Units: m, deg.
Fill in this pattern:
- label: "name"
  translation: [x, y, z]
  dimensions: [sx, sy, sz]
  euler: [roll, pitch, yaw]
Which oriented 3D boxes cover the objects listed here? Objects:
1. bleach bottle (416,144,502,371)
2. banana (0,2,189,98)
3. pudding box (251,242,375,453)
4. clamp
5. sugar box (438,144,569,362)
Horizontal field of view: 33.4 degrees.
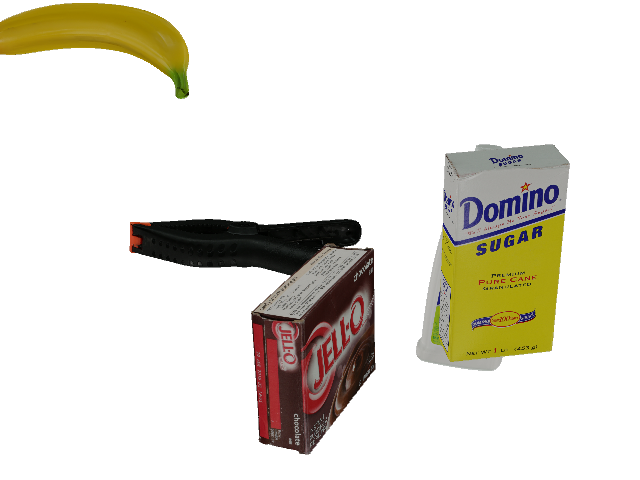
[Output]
- label: "bleach bottle"
  translation: [0.170, 0.017, 1.204]
  dimensions: [0.103, 0.251, 0.068]
  euler: [8, 16, 15]
- label: "banana"
  translation: [-0.185, -0.167, 0.877]
  dimensions: [0.198, 0.069, 0.037]
  euler: [13, -39, 18]
- label: "pudding box"
  translation: [-0.001, 0.063, 0.660]
  dimensions: [0.039, 0.090, 0.113]
  euler: [8, 25, 20]
- label: "clamp"
  translation: [-0.062, 0.006, 0.922]
  dimensions: [0.210, 0.036, 0.164]
  euler: [2, 13, -4]
- label: "sugar box"
  translation: [0.148, 0.013, 0.874]
  dimensions: [0.093, 0.176, 0.048]
  euler: [-6, 31, -7]
